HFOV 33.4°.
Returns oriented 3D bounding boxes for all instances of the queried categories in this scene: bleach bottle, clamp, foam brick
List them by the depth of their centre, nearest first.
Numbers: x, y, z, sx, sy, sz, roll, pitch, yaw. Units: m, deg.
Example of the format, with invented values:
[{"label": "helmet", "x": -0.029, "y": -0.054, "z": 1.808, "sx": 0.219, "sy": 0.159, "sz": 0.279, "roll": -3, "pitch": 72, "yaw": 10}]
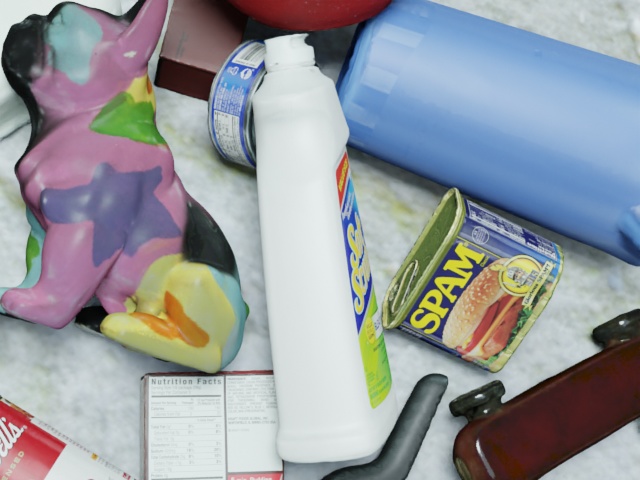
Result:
[{"label": "bleach bottle", "x": -0.004, "y": 0.001, "z": 0.656, "sx": 0.068, "sy": 0.102, "sz": 0.251, "roll": -7, "pitch": 97, "yaw": 16}, {"label": "clamp", "x": 0.054, "y": 0.181, "z": 0.695, "sx": 0.171, "sy": 0.039, "sz": 0.120, "roll": -38, "pitch": 83, "yaw": -20}, {"label": "foam brick", "x": -0.078, "y": -0.142, "z": 0.730, "sx": 0.053, "sy": 0.051, "sz": 0.078, "roll": 16, "pitch": 75, "yaw": -8}]

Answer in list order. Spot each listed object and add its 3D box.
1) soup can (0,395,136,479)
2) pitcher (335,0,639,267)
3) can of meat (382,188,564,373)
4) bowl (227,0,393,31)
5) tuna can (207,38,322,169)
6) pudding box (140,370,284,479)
[{"label": "soup can", "x": -0.168, "y": 0.148, "z": 0.638, "sx": 0.102, "sy": 0.069, "sz": 0.068, "roll": 33, "pitch": 73, "yaw": -4}, {"label": "pitcher", "x": 0.134, "y": -0.088, "z": 0.734, "sx": 0.242, "sy": 0.149, "sz": 0.145, "roll": 19, "pitch": 90, "yaw": -4}, {"label": "can of meat", "x": 0.101, "y": 0.030, "z": 0.710, "sx": 0.084, "sy": 0.057, "sz": 0.102, "roll": 26, "pitch": 114, "yaw": -9}, {"label": "bowl", "x": -0.003, "y": -0.173, "z": 0.663, "sx": 0.162, "sy": 0.162, "sz": 0.055, "roll": -16, "pitch": 125, "yaw": -15}, {"label": "tuna can", "x": -0.034, "y": -0.088, "z": 0.709, "sx": 0.034, "sy": 0.086, "sz": 0.086, "roll": 20, "pitch": 70, "yaw": 33}, {"label": "pudding box", "x": -0.069, "y": 0.140, "z": 0.677, "sx": 0.090, "sy": 0.039, "sz": 0.113, "roll": 1, "pitch": 76, "yaw": -12}]
